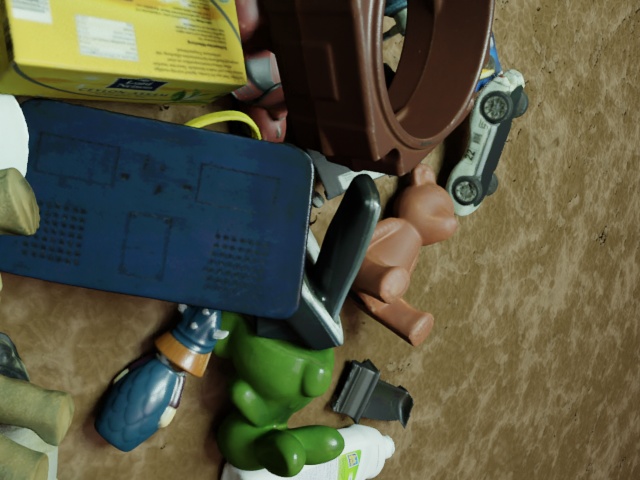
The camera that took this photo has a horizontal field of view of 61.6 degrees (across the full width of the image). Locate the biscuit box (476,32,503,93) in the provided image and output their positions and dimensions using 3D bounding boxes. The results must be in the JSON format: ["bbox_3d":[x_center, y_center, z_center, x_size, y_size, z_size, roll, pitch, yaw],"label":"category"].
[{"bbox_3d":[0.140,-0.188,0.664,0.203,0.063,0.059,-39,121,-26],"label":"biscuit box"}]

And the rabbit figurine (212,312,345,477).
[{"bbox_3d":[-0.045,0.172,0.562,0.121,0.159,0.170,2,115,-49],"label":"rabbit figurine"}]

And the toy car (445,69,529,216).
[{"bbox_3d":[0.219,-0.125,0.715,0.073,0.056,0.201,-24,135,-47],"label":"toy car"}]

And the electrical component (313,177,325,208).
[{"bbox_3d":[-0.035,-0.055,0.582,0.063,0.021,0.094,-54,128,-15],"label":"electrical component"}]

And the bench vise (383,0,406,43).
[{"bbox_3d":[0.018,-0.289,0.493,0.240,0.129,0.223,-31,112,-49],"label":"bench vise"}]

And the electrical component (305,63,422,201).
[{"bbox_3d":[0.035,-0.124,0.565,0.115,0.058,0.134,-20,119,3],"label":"electrical component"}]

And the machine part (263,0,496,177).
[{"bbox_3d":[0.059,-0.166,0.411,0.201,0.087,0.200,-44,137,-36],"label":"machine part"}]

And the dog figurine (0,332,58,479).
[{"bbox_3d":[-0.280,0.183,0.407,0.172,0.121,0.190,-36,107,-31],"label":"dog figurine"}]

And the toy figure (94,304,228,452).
[{"bbox_3d":[-0.147,0.123,0.510,0.064,0.058,0.154,42,76,-14],"label":"toy figure"}]

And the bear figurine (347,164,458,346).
[{"bbox_3d":[0.116,0.008,0.653,0.196,0.132,0.120,-42,127,-16],"label":"bear figurine"}]

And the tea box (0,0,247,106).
[{"bbox_3d":[-0.142,-0.153,0.380,0.169,0.068,0.098,-8,91,-46],"label":"tea box"}]

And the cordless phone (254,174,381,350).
[{"bbox_3d":[-0.001,-0.002,0.506,0.089,0.147,0.184,9,128,-19],"label":"cordless phone"}]

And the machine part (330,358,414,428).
[{"bbox_3d":[0.076,0.211,0.725,0.138,0.039,0.084,32,75,-37],"label":"machine part"}]

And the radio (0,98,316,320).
[{"bbox_3d":[-0.119,-0.023,0.415,0.230,0.073,0.131,10,92,-4],"label":"radio"}]

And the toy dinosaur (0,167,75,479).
[{"bbox_3d":[-0.263,0.021,0.286,0.199,0.105,0.470,-6,106,-8],"label":"toy dinosaur"}]

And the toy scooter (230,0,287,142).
[{"bbox_3d":[-0.042,-0.167,0.476,0.075,0.135,0.183,-18,110,-33],"label":"toy scooter"}]
